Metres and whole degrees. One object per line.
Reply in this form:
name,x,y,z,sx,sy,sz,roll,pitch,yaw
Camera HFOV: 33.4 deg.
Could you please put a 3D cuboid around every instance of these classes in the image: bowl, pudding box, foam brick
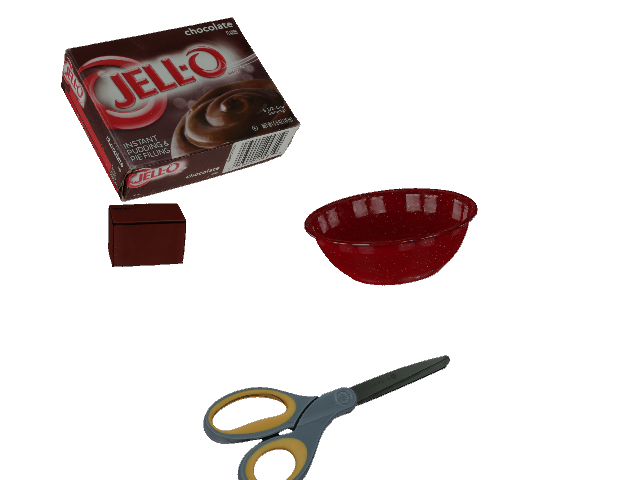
bowl,0.068,0.000,0.996,0.162,0.055,0.162,-7,18,2
pudding box,-0.083,-0.079,0.625,0.113,0.090,0.039,-17,-25,-31
foam brick,-0.187,-0.007,1.146,0.078,0.051,0.053,-2,24,-16

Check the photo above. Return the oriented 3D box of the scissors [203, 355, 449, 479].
scissors,0.014,0.140,0.806,0.201,0.096,0.016,-5,-35,-11
